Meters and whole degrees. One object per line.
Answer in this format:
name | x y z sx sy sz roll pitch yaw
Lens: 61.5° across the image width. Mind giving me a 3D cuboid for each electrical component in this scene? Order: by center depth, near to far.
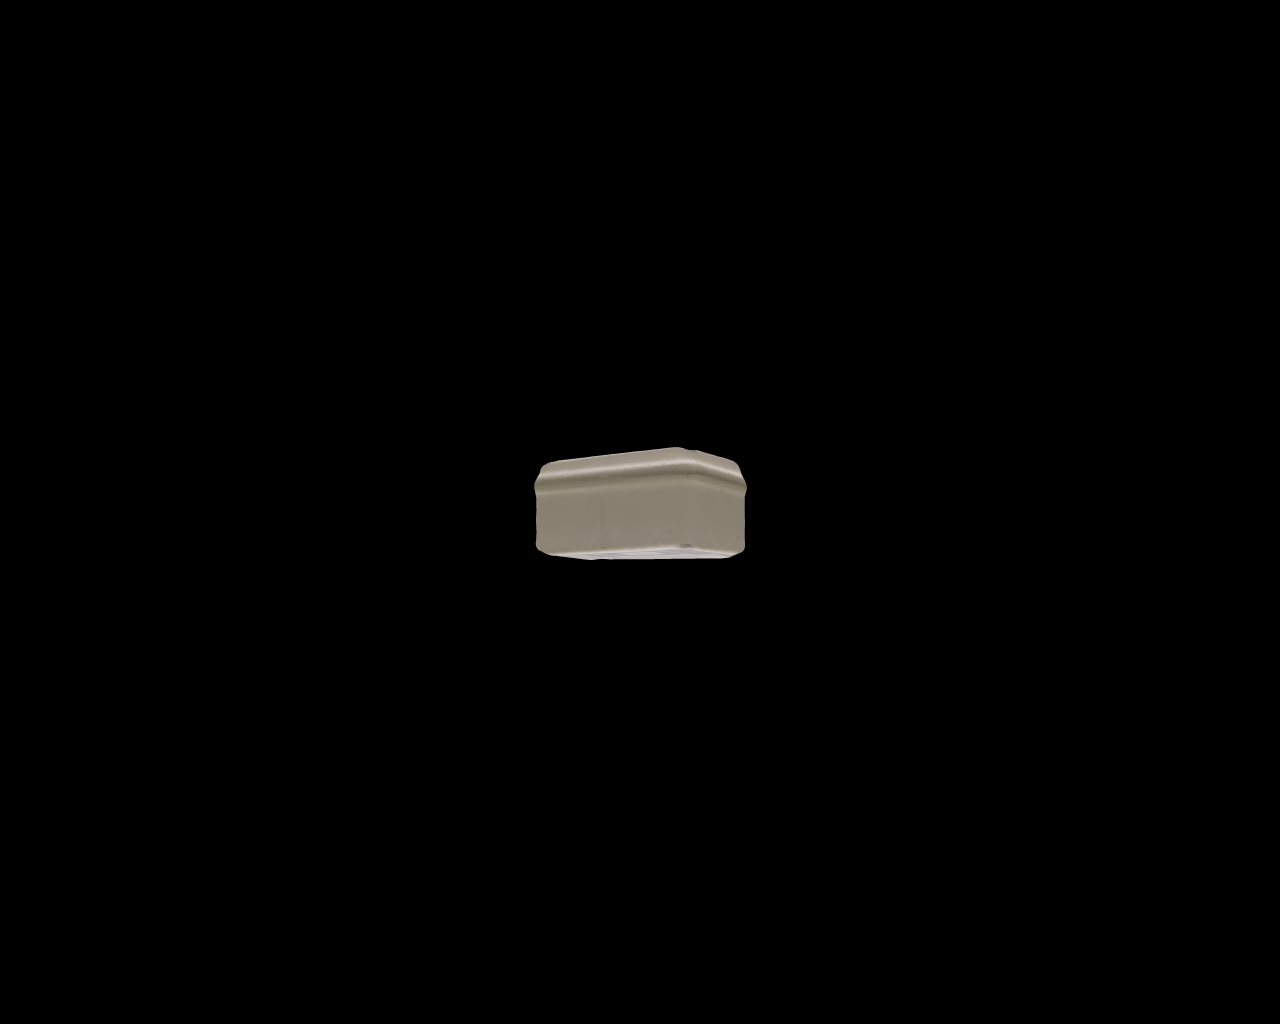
electrical component | 0.001 -0.003 0.650 0.113 0.057 0.078 -4 -7 29
